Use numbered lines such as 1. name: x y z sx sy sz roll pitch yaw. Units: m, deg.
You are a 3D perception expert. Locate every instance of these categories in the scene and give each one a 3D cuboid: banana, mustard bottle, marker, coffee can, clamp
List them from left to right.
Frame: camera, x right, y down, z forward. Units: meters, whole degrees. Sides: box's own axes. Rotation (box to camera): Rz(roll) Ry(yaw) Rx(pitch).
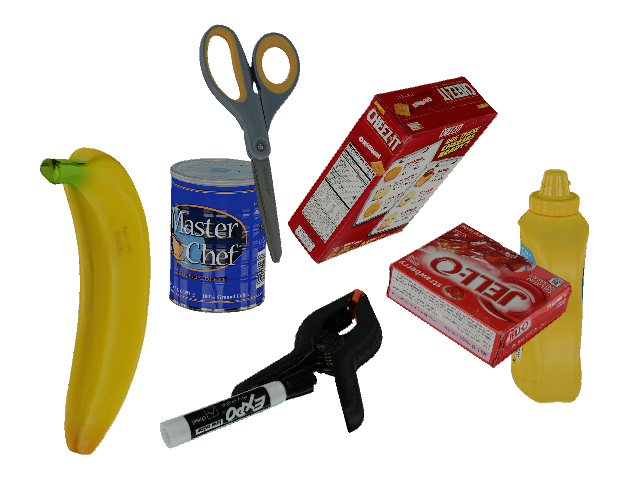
1. banana: -0.118 0.025 0.561 0.037 0.198 0.069 25 41 26
2. coffee can: -0.106 -0.007 1.115 0.103 0.140 0.103 3 16 -1
3. marker: -0.056 0.118 0.759 0.120 0.020 0.020 -18 8 -27
4. clamp: 0.013 0.106 0.940 0.120 0.039 0.171 17 44 28
5. mustard bottle: 0.195 0.034 0.908 0.058 0.192 0.096 -1 18 2

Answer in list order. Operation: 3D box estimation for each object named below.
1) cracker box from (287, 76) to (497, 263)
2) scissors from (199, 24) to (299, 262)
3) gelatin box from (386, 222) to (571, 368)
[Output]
1. cracker box: 0.077 -0.081 1.207 0.163 0.072 0.214 -20 -26 -45
2. scissors: -0.038 -0.090 0.895 0.096 0.202 0.016 -23 0 -26
3. gelatin box: 0.098 0.031 0.663 0.073 0.030 0.089 -28 47 -37
